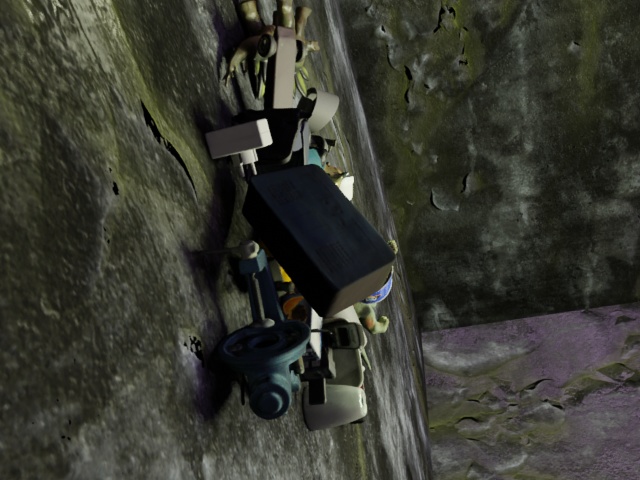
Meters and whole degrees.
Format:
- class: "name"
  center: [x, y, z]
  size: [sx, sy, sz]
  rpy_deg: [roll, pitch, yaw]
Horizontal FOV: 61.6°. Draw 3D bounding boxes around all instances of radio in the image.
- class: "radio"
  center: [-0.003, -0.009, 0.792]
  size: [0.230, 0.131, 0.073]
  rpy_deg: [52, -36, 26]

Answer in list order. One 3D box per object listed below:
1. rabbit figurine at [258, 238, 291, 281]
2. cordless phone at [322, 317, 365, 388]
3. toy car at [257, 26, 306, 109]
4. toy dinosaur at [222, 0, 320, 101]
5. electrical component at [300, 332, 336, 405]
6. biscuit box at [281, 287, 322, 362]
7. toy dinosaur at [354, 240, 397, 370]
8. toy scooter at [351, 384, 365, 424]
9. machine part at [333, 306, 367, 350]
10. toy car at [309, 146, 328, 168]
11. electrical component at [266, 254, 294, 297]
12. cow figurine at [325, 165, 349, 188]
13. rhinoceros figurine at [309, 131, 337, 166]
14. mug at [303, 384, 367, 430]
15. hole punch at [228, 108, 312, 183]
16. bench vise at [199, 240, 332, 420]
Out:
- class: "rabbit figurine"
  center: [-0.014, 0.009, 0.906]
  size: [0.162, 0.173, 0.121]
  rpy_deg: [-69, 149, -74]
- class: "cordless phone"
  center: [0.051, 0.217, 1.014]
  size: [0.184, 0.089, 0.146]
  rpy_deg: [153, -72, -67]
- class: "toy car"
  center: [-0.074, -0.267, 0.946]
  size: [0.089, 0.053, 0.202]
  rpy_deg: [-10, 110, -42]
- class: "toy dinosaur"
  center: [-0.087, -0.375, 1.067]
  size: [0.471, 0.105, 0.198]
  rpy_deg: [-38, 121, -63]
- class: "electrical component"
  center: [-0.012, 0.227, 0.953]
  size: [0.047, 0.075, 0.119]
  rpy_deg: [64, 23, -51]
- class: "biscuit box"
  center: [-0.032, 0.120, 0.975]
  size: [0.203, 0.063, 0.059]
  rpy_deg: [-88, 161, -45]
- class: "toy dinosaur"
  center: [0.067, 0.105, 1.262]
  size: [0.131, 0.192, 0.404]
  rpy_deg: [171, -76, -71]
- class: "toy scooter"
  center: [0.059, 0.319, 1.169]
  size: [0.183, 0.075, 0.135]
  rpy_deg: [61, 21, -60]
- class: "machine part"
  center: [0.040, 0.164, 1.174]
  size: [0.079, 0.079, 0.243]
  rpy_deg: [-70, 139, -65]
- class: "toy car"
  center: [-0.052, -0.127, 1.018]
  size: [0.161, 0.109, 0.102]
  rpy_deg: [-37, 133, -65]
- class: "electrical component"
  center: [-0.076, 0.053, 0.805]
  size: [0.021, 0.094, 0.063]
  rpy_deg: [-26, 109, -38]
- class: "cow figurine"
  center: [0.003, -0.073, 1.115]
  size: [0.085, 0.127, 0.194]
  rpy_deg: [-165, -117, -76]
- class: "rhinoceros figurine"
  center: [-0.024, -0.202, 1.178]
  size: [0.190, 0.112, 0.073]
  rpy_deg: [40, 70, -89]
- class: "mug"
  center: [0.034, 0.311, 1.001]
  size: [0.109, 0.107, 0.081]
  rpy_deg: [54, 30, -56]
- class: "hole punch"
  center: [-0.076, -0.151, 0.883]
  size: [0.092, 0.142, 0.116]
  rpy_deg: [55, 41, -56]
- class: "bench vise"
  center: [-0.071, 0.111, 0.717]
  size: [0.224, 0.129, 0.240]
  rpy_deg: [-64, 146, -73]
